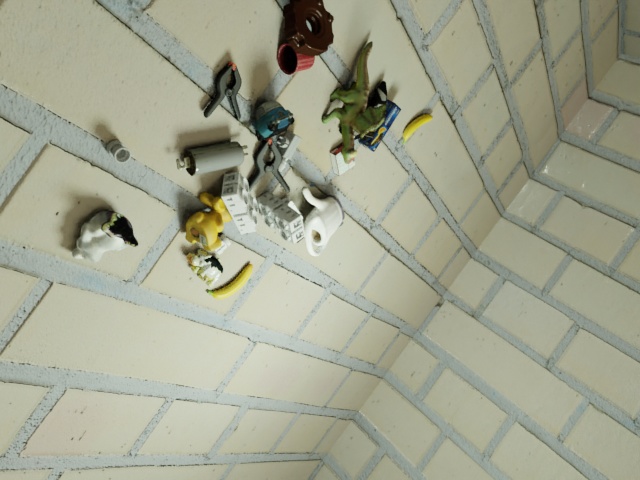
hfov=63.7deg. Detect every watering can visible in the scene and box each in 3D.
[{"bbox_3d":[0.006,-0.099,1.970,0.229,0.104,0.339,-48,145,-41],"label":"watering can"}]

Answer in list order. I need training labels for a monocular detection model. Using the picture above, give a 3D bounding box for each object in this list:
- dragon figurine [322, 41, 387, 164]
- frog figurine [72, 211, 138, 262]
[{"bbox_3d":[0.148,-0.458,1.766,0.122,0.246,0.404,5,117,-45],"label":"dragon figurine"},{"bbox_3d":[-0.600,-0.005,1.419,0.158,0.124,0.136,-24,161,22],"label":"frog figurine"}]
